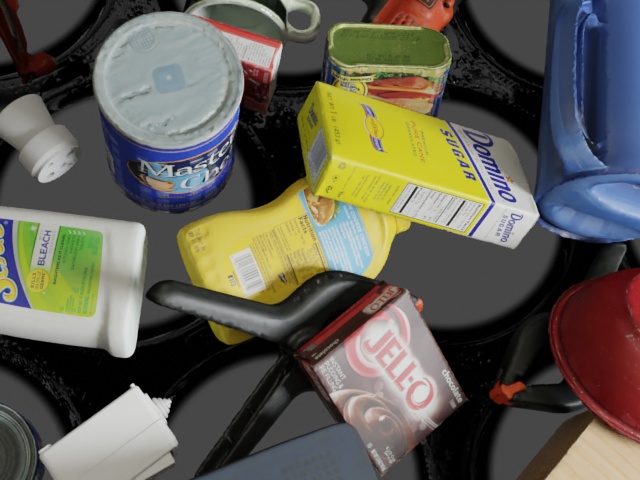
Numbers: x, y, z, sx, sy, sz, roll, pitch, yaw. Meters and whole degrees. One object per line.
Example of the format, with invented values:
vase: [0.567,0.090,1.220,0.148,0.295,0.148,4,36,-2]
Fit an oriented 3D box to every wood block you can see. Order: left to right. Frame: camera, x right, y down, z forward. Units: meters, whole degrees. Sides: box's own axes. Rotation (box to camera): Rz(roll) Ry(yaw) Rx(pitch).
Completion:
wood block: [0.241,0.224,0.760,0.206,0.091,0.090,42,72,8]

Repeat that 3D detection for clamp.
clamp: [-0.019,0.088,0.783,0.209,0.036,0.164,-13,111,-25]
clamp: [0.212,0.090,0.828,0.171,0.039,0.120,-36,75,-19]

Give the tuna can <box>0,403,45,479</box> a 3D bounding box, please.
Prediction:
tuna can: [-0.240,0.157,0.754,0.086,0.034,0.086,2,72,-6]

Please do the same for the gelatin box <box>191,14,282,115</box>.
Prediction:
gelatin box: [-0.071,-0.136,0.839,0.073,0.089,0.030,18,74,-1]

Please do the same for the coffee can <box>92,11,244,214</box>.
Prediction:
coffee can: [-0.111,-0.090,0.792,0.102,0.140,0.103,2,72,-6]

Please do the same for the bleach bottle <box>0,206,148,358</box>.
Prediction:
bleach bottle: [-0.257,0.024,0.781,0.250,0.068,0.102,5,72,-2]

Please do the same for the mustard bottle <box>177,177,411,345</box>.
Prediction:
mustard bottle: [-0.005,0.001,0.817,0.191,0.058,0.096,-23,95,-14]

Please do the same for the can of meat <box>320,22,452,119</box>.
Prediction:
can of meat: [0.049,-0.123,0.844,0.102,0.084,0.057,1,50,-7]

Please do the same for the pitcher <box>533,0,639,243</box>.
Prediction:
pitcher: [0.234,-0.131,0.849,0.145,0.149,0.243,7,68,-5]

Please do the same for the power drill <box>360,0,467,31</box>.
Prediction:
power drill: [0.048,-0.255,0.909,0.187,0.057,0.184,34,68,6]

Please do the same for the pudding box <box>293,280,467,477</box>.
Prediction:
pudding box: [0.045,0.100,0.775,0.090,0.039,0.113,-38,119,-16]

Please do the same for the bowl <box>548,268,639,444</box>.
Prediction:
bowl: [0.249,0.072,0.764,0.162,0.055,0.162,11,45,-11]

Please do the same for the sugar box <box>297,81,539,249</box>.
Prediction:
sugar box: [0.074,-0.056,0.808,0.176,0.048,0.093,12,42,-20]
